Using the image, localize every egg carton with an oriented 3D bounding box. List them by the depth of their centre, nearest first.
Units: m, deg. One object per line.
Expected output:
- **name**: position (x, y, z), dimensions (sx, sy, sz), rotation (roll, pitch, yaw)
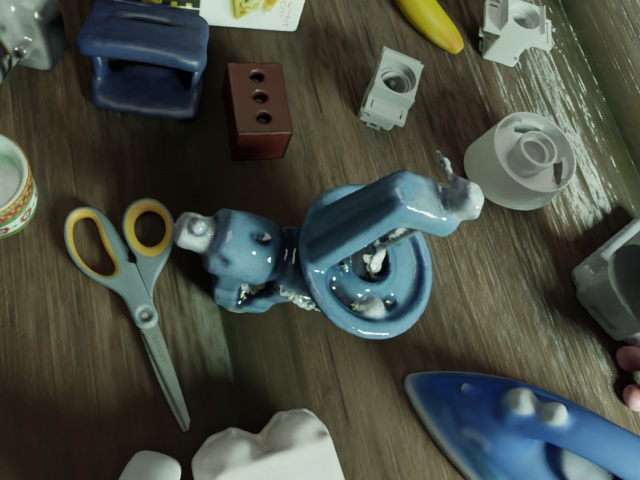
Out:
- **egg carton**: position (-0.026, 0.203, 0.408), dimensions (0.107, 0.069, 0.150), rotation (-13, 73, -19)

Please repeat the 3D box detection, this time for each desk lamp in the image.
- **desk lamp**: position (0.320, 0.021, 0.493), dimensions (0.204, 0.213, 0.118), rotation (-34, 81, -24)

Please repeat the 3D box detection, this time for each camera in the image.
- **camera**: position (-0.303, -0.172, 0.463), dimensions (0.143, 0.100, 0.137), rotation (20, 65, -7)

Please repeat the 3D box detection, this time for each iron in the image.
- **iron**: position (0.198, 0.166, 0.443), dimensions (0.258, 0.141, 0.119), rotation (31, 65, -2)

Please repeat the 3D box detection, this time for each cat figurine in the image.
- **cat figurine**: position (0.334, 0.119, 0.511), dimensions (0.128, 0.117, 0.067), rotation (7, 67, -12)

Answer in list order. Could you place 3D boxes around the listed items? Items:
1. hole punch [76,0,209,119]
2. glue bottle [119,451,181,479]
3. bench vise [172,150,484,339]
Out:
- **hole punch**: position (-0.155, -0.174, 0.509), dimensions (0.109, 0.091, 0.101), rotation (5, 68, -13)
- **glue bottle**: position (-0.109, 0.167, 0.343), dimensions (0.037, 0.173, 0.078), rotation (17, 66, -8)
- **bench vise**: position (0.006, 0.013, 0.408), dimensions (0.208, 0.219, 0.121), rotation (-7, 71, -17)
